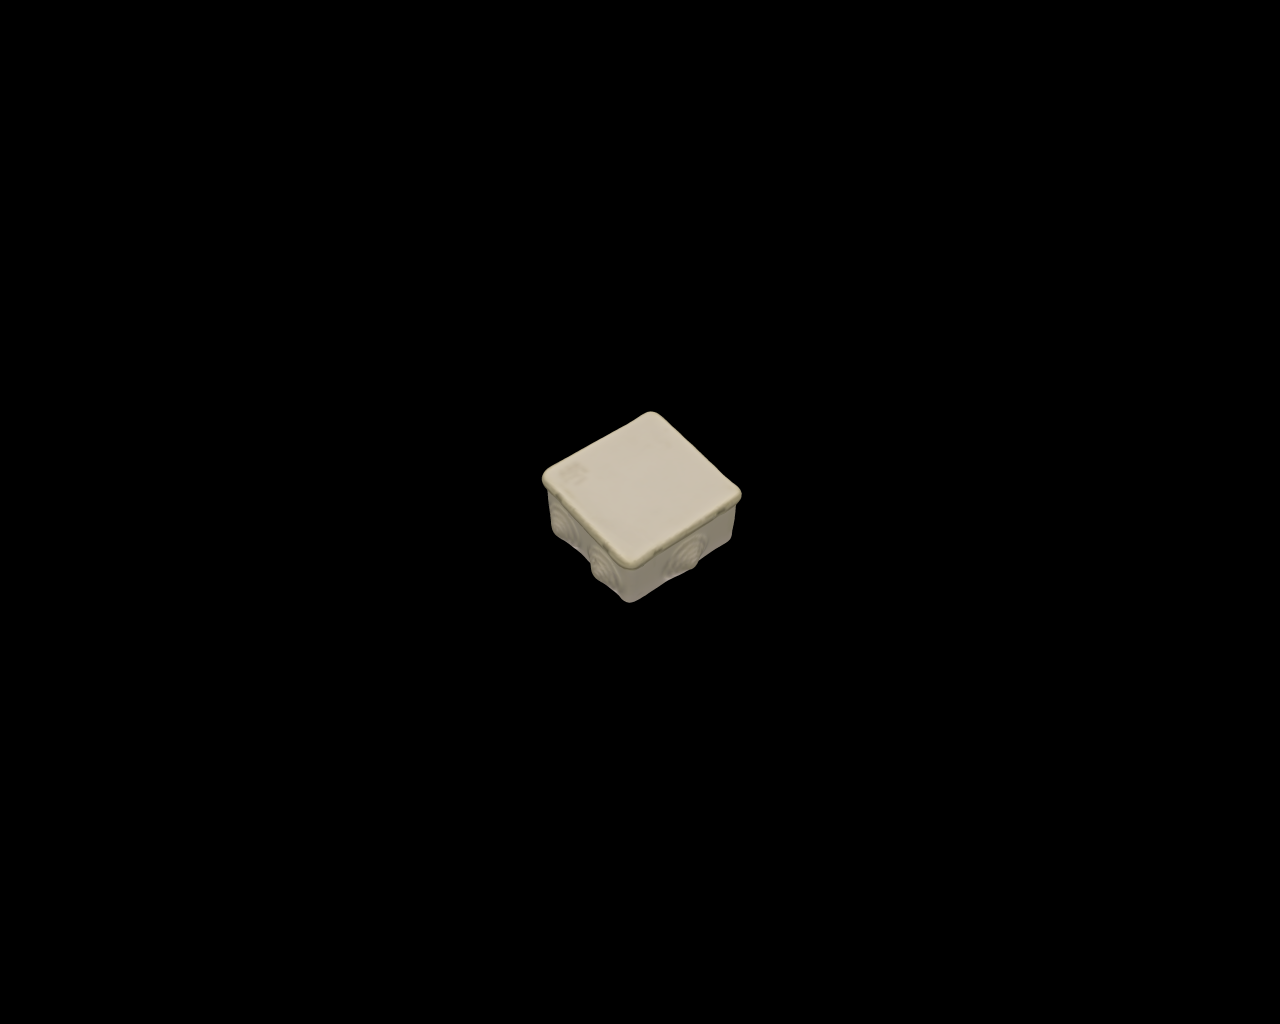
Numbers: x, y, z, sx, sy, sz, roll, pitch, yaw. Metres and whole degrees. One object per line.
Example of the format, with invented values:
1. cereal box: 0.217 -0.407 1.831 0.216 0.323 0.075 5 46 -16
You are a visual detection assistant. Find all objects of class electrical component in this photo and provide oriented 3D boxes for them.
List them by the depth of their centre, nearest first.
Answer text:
1. electrical component: 0.001 -0.003 0.650 0.100 0.100 0.048 -32 -32 -22
